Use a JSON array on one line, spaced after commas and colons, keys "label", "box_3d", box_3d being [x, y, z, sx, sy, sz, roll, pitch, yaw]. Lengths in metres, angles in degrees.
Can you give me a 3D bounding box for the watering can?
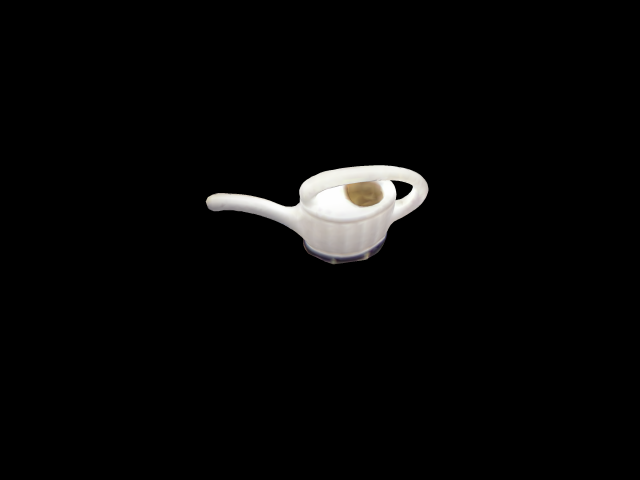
[{"label": "watering can", "box_3d": [0.003, -0.043, 0.850, 0.348, 0.106, 0.219, -8, -30, -5]}]
